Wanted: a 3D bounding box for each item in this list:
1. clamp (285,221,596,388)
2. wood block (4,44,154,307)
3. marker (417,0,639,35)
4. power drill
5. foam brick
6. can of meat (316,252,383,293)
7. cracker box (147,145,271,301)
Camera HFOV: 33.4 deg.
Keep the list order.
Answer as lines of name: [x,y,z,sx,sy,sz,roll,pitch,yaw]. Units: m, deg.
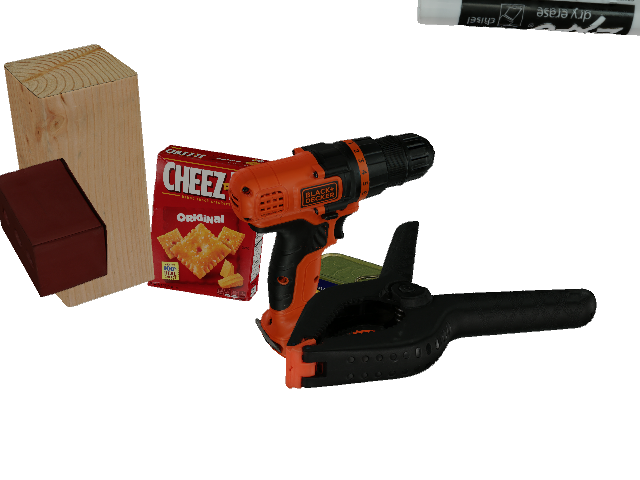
clamp: [0.051,0.042,0.692,0.209,0.036,0.165,-17,30,-34]
wood block: [-0.214,-0.058,0.959,0.090,0.206,0.090,-19,36,-28]
marker: [0.097,-0.087,0.402,0.121,0.020,0.020,4,0,2]
power drill: [0.012,0.002,0.922,0.184,0.188,0.057,-13,33,-20]
foam brick: [-0.187,-0.010,0.744,0.051,0.053,0.078,-20,51,-26]
can of meat: [0.037,0.071,1.176,0.102,0.084,0.057,16,29,27]
cracker box: [-0.171,-0.024,1.625,0.164,0.214,0.072,10,18,7]
